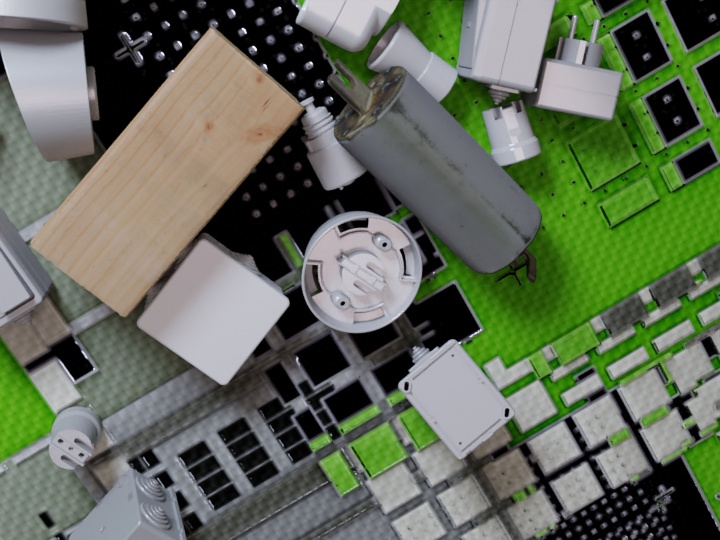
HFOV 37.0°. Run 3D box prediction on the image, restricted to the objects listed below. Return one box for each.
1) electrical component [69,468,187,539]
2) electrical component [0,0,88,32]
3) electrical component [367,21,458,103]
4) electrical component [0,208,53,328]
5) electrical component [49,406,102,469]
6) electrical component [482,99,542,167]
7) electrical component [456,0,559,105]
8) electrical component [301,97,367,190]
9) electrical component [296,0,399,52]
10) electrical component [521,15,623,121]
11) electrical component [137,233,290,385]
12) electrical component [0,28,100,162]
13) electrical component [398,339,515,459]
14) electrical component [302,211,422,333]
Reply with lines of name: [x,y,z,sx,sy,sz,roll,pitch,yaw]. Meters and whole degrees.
electrical component: [-0.192,0.222,0.879,0.048,0.099,0.099,39,96,-26]
electrical component: [-0.250,-0.206,0.769,0.108,0.108,0.060,1,97,-8]
electrical component: [0.044,-0.160,0.851,0.065,0.044,0.044,33,97,-18]
electrical component: [-0.286,0.007,0.835,0.062,0.061,0.096,-32,105,0]
electrical component: [-0.234,0.138,0.879,0.040,0.046,0.040,-2,103,-7]
electrical component: [0.122,-0.111,0.873,0.040,0.040,0.046,-19,99,-3]
electrical component: [0.109,-0.179,0.844,0.061,0.061,0.096,10,101,-10]
electrical component: [-0.025,-0.100,0.855,0.040,0.040,0.078,-28,105,0]
electrical component: [-0.001,-0.218,0.824,0.059,0.053,0.095,26,98,-12]
electrical component: [0.173,-0.164,0.863,0.066,0.047,0.076,9,102,-9]
electrical component: [-0.118,0.029,0.868,0.100,0.048,0.099,37,96,-14]
electrical component: [-0.227,-0.129,0.793,0.064,0.099,0.099,-6,104,-13]
electrical component: [0.077,0.102,0.902,0.062,0.061,0.096,-40,84,1]
electrical component: [0.000,0.000,0.869,0.099,0.064,0.099,-2,103,-7]
